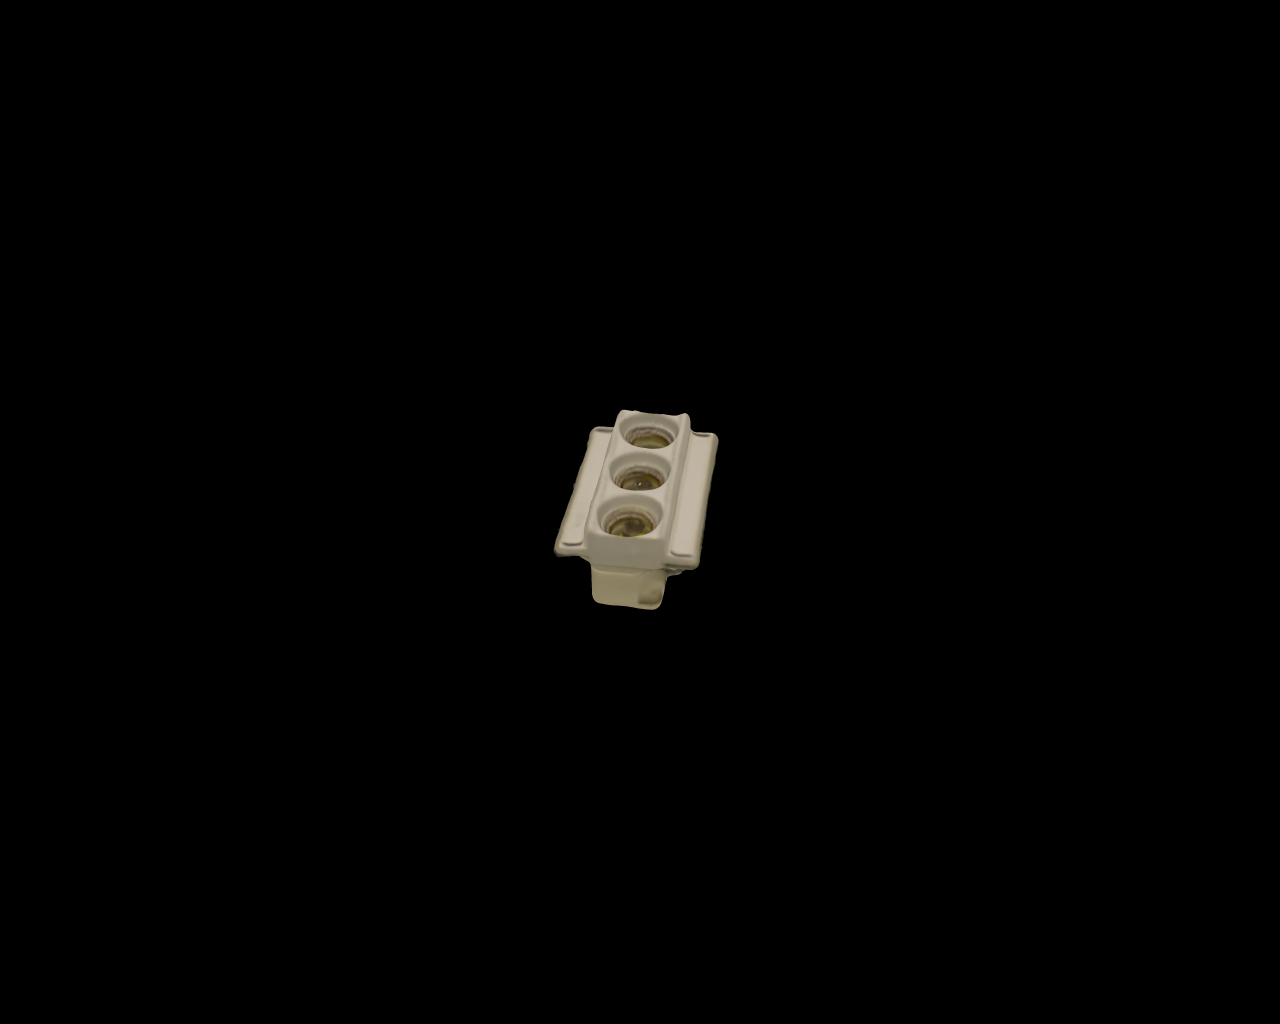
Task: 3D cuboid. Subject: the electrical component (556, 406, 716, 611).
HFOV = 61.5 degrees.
[{"bbox_3d":[0.001,-0.003,0.650,0.079,0.063,0.121,5,40,6],"label":"electrical component"}]
